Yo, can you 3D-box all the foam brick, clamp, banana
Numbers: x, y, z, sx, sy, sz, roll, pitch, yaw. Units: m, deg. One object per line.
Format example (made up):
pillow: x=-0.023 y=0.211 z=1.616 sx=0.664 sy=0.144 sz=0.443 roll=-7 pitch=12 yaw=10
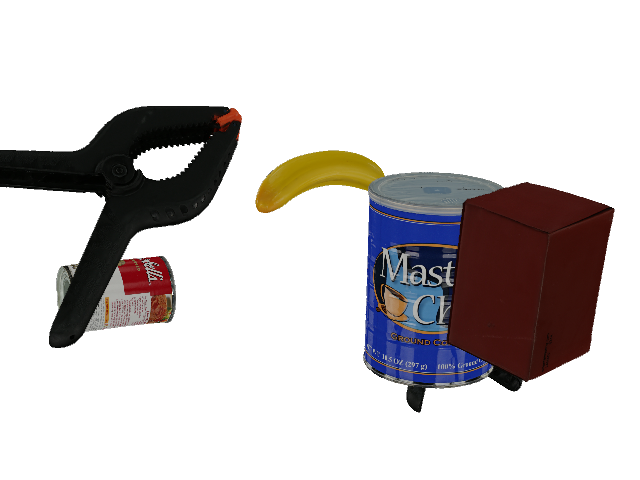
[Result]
foam brick: x=0.099 y=0.018 z=0.510 sx=0.052 sy=0.078 sz=0.051 roll=-16 pitch=30 yaw=-40
clamp: x=0.131 y=0.101 z=1.093 sx=0.120 sy=0.171 sz=0.039 roll=1 pitch=-44 yaw=-14
banana: x=0.003 y=-0.066 z=1.139 sx=0.197 sy=0.037 sz=0.070 roll=-7 pitch=47 yaw=-38
clamp: x=-0.136 y=-0.028 z=0.727 sx=0.209 sy=0.165 sz=0.036 roll=-24 pitch=-21 yaw=-23

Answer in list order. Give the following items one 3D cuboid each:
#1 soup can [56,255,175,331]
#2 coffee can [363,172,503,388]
soup can: x=-0.202 y=0.053 z=1.051 sx=0.102 sy=0.068 sz=0.069 roll=-5 pitch=2 yaw=-27
coffee can: x=0.085 y=0.027 z=0.813 sx=0.103 sy=0.140 sz=0.103 roll=1 pitch=17 yaw=0
